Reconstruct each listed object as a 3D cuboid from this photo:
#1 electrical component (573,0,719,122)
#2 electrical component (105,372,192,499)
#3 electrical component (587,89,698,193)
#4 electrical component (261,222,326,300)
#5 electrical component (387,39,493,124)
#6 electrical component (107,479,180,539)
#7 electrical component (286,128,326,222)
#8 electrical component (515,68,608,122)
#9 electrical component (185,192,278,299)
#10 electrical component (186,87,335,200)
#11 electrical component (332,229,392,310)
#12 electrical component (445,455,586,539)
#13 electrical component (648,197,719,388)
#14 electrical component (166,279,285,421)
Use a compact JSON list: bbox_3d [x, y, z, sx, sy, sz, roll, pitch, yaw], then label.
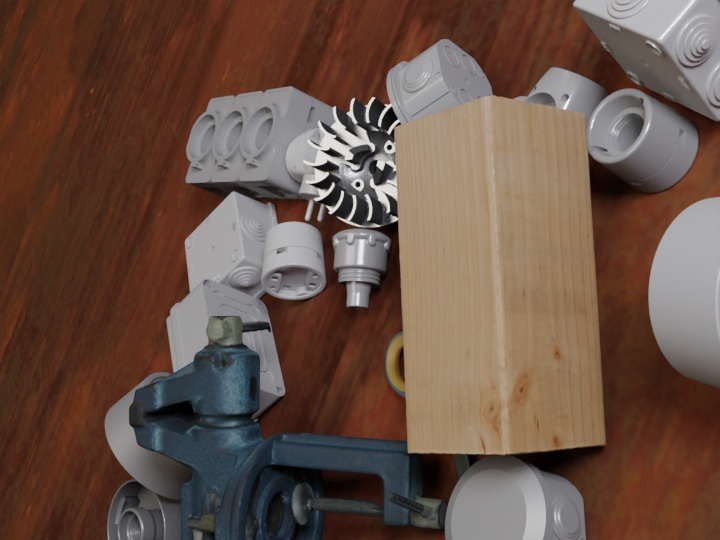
[{"bbox_3d":[0.187,-0.142,0.650,0.048,0.100,0.099,-50,39,4],"label":"electrical component"},{"bbox_3d":[-0.160,0.138,0.938,0.060,0.108,0.108,-45,42,19],"label":"electrical component"},{"bbox_3d":[0.175,-0.082,0.675,0.055,0.047,0.055,-26,53,42],"label":"electrical component"},{"bbox_3d":[-0.057,-0.009,0.923,0.055,0.055,0.047,-34,45,37],"label":"electrical component"},{"bbox_3d":[0.062,-0.130,0.814,0.051,0.080,0.080,-30,51,33],"label":"electrical component"},{"bbox_3d":[-0.181,0.231,0.970,0.099,0.064,0.099,-7,80,44],"label":"electrical component"},{"bbox_3d":[-0.030,-0.080,0.933,0.077,0.043,0.079,4,76,52],"label":"electrical component"},{"bbox_3d":[0.124,-0.100,0.750,0.079,0.044,0.077,30,97,54],"label":"electrical component"},{"bbox_3d":[-0.120,-0.013,1.006,0.100,0.048,0.099,-41,45,31],"label":"electrical component"},{"bbox_3d":[-0.100,-0.118,1.023,0.150,0.062,0.089,4,76,52],"label":"electrical component"},{"bbox_3d":[0.000,0.000,0.857,0.048,0.048,0.062,-9,73,49],"label":"electrical component"},{"bbox_3d":[0.095,0.156,0.655,0.080,0.051,0.080,-26,53,42],"label":"electrical component"},{"bbox_3d":[0.197,0.012,0.557,0.060,0.108,0.108,6,77,58],"label":"electrical component"},{"bbox_3d":[-0.119,0.074,0.939,0.057,0.078,0.113,-42,44,27],"label":"electrical component"}]
